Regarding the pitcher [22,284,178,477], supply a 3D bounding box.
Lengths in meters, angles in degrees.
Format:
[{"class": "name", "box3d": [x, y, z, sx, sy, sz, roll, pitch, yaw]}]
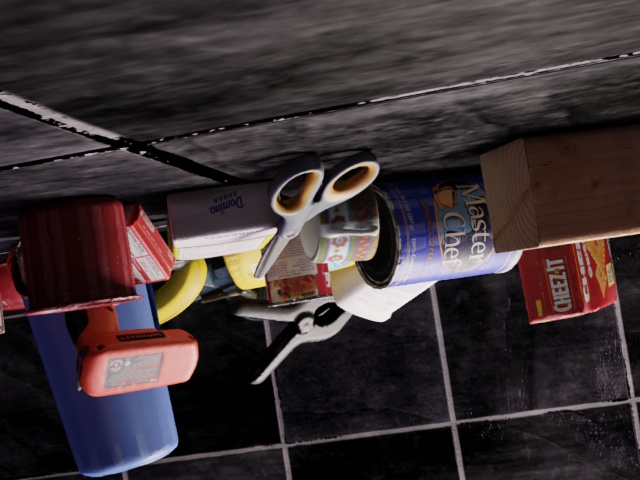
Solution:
[{"class": "pitcher", "box3d": [-0.225, 0.116, 1.131, 0.149, 0.243, 0.145, -15, 179, -20]}]

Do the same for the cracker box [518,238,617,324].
[{"class": "cracker box", "box3d": [0.292, 0.008, 1.279, 0.072, 0.164, 0.213, -13, 176, 24]}]

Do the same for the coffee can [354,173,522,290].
[{"class": "coffee can", "box3d": [0.112, -0.011, 1.035, 0.140, 0.103, 0.103, -7, 176, -24]}]

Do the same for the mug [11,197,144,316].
[{"class": "mug", "box3d": [-0.200, 0.014, 0.841, 0.117, 0.081, 0.093, -11, 176, 34]}]

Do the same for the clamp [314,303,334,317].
[{"class": "clamp", "box3d": [0.078, 0.031, 1.330, 0.209, 0.036, 0.165, -4, 133, -29]}]

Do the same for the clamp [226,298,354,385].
[{"class": "clamp", "box3d": [-0.031, 0.089, 1.266, 0.171, 0.120, 0.039, -31, -138, -14]}]

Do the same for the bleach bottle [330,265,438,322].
[{"class": "bleach bottle", "box3d": [0.129, 0.004, 1.200, 0.251, 0.068, 0.102, -34, 145, 31]}]

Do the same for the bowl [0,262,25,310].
[{"class": "bowl", "box3d": [-0.358, 0.055, 1.345, 0.162, 0.055, 0.162, -8, 176, -1]}]

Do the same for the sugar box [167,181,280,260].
[{"class": "sugar box", "box3d": [-0.089, -0.016, 0.947, 0.093, 0.048, 0.176, -8, 173, -10]}]

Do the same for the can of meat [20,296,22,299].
[{"class": "can of meat", "box3d": [-0.291, 0.039, 1.240, 0.101, 0.057, 0.084, -8, 174, -30]}]

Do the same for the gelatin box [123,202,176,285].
[{"class": "gelatin box", "box3d": [-0.179, 0.007, 0.915, 0.089, 0.030, 0.073, -10, 135, 18]}]

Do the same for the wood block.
[{"class": "wood block", "box3d": [0.254, -0.047, 0.903, 0.205, 0.090, 0.091, -8, 178, -14]}]

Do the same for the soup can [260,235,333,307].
[{"class": "soup can", "box3d": [-0.027, 0.014, 1.092, 0.068, 0.102, 0.068, -9, 176, -1]}]

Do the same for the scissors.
[{"class": "scissors", "box3d": [-0.006, -0.019, 0.846, 0.096, 0.016, 0.202, -18, 160, -11]}]

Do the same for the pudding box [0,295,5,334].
[{"class": "pudding box", "box3d": [-0.347, 0.048, 0.978, 0.114, 0.090, 0.039, -9, 175, 20]}]

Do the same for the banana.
[{"class": "banana", "box3d": [-0.196, 0.066, 1.239, 0.198, 0.069, 0.037, -33, 166, 25]}]

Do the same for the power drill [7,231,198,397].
[{"class": "power drill", "box3d": [-0.181, 0.058, 0.994, 0.184, 0.057, 0.188, -8, -142, -28]}]

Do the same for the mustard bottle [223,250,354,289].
[{"class": "mustard bottle", "box3d": [-0.008, 0.001, 1.178, 0.191, 0.058, 0.096, -12, 144, 7]}]
